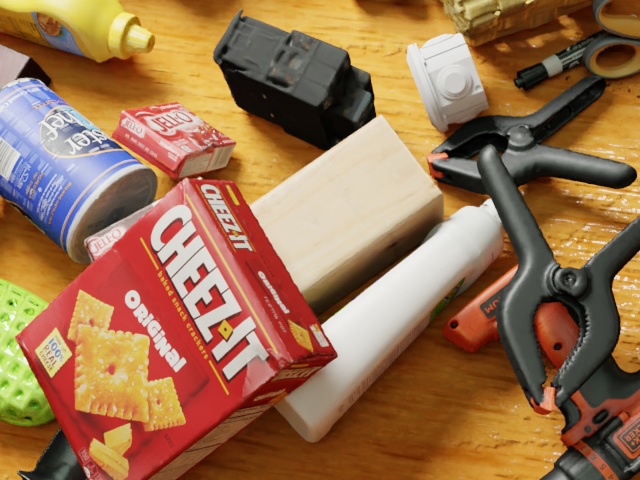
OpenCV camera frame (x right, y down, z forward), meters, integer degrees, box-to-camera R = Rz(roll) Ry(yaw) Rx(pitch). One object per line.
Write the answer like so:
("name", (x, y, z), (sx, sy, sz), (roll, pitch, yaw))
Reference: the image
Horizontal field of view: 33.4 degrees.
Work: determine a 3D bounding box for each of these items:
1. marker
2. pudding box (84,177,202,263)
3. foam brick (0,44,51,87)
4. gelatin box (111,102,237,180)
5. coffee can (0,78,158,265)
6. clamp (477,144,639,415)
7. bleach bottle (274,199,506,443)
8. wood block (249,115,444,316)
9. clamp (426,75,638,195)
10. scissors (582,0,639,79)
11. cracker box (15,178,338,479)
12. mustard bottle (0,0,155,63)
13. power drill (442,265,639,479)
("marker", (0.227, -0.165, 0.943), (0.121, 0.020, 0.020), (-27, 73, -1))
("pudding box", (-0.133, 0.000, 0.908), (0.113, 0.090, 0.039), (-27, 75, -1))
("foam brick", (-0.297, -0.136, 0.987), (0.051, 0.053, 0.078), (25, 79, 14))
("gelatin box", (-0.126, -0.088, 0.933), (0.073, 0.089, 0.030), (34, 113, 15))
("coffee can", (-0.227, -0.060, 0.930), (0.140, 0.103, 0.103), (38, 82, 16))
("clamp", (0.199, 0.031, 0.825), (0.164, 0.036, 0.210), (5, 74, 2))
("bleach bottle", (0.065, 0.055, 0.872), (0.250, 0.102, 0.068), (-41, 79, -14))
("wood block", (-0.005, 0.002, 0.889), (0.206, 0.091, 0.090), (-35, 72, -3))
("clamp", (0.179, -0.072, 0.903), (0.171, 0.039, 0.120), (-20, 45, 5))
("scissors", (0.316, -0.164, 0.925), (0.201, 0.096, 0.016), (15, 44, -17))
("cracker box", (-0.117, 0.081, 0.811), (0.214, 0.072, 0.164), (-40, 71, 24))
("mustard bottle", (-0.240, -0.205, 0.976), (0.192, 0.096, 0.058), (19, 76, 12))
("power drill", (0.184, 0.120, 0.850), (0.184, 0.057, 0.188), (-38, 76, -8))
